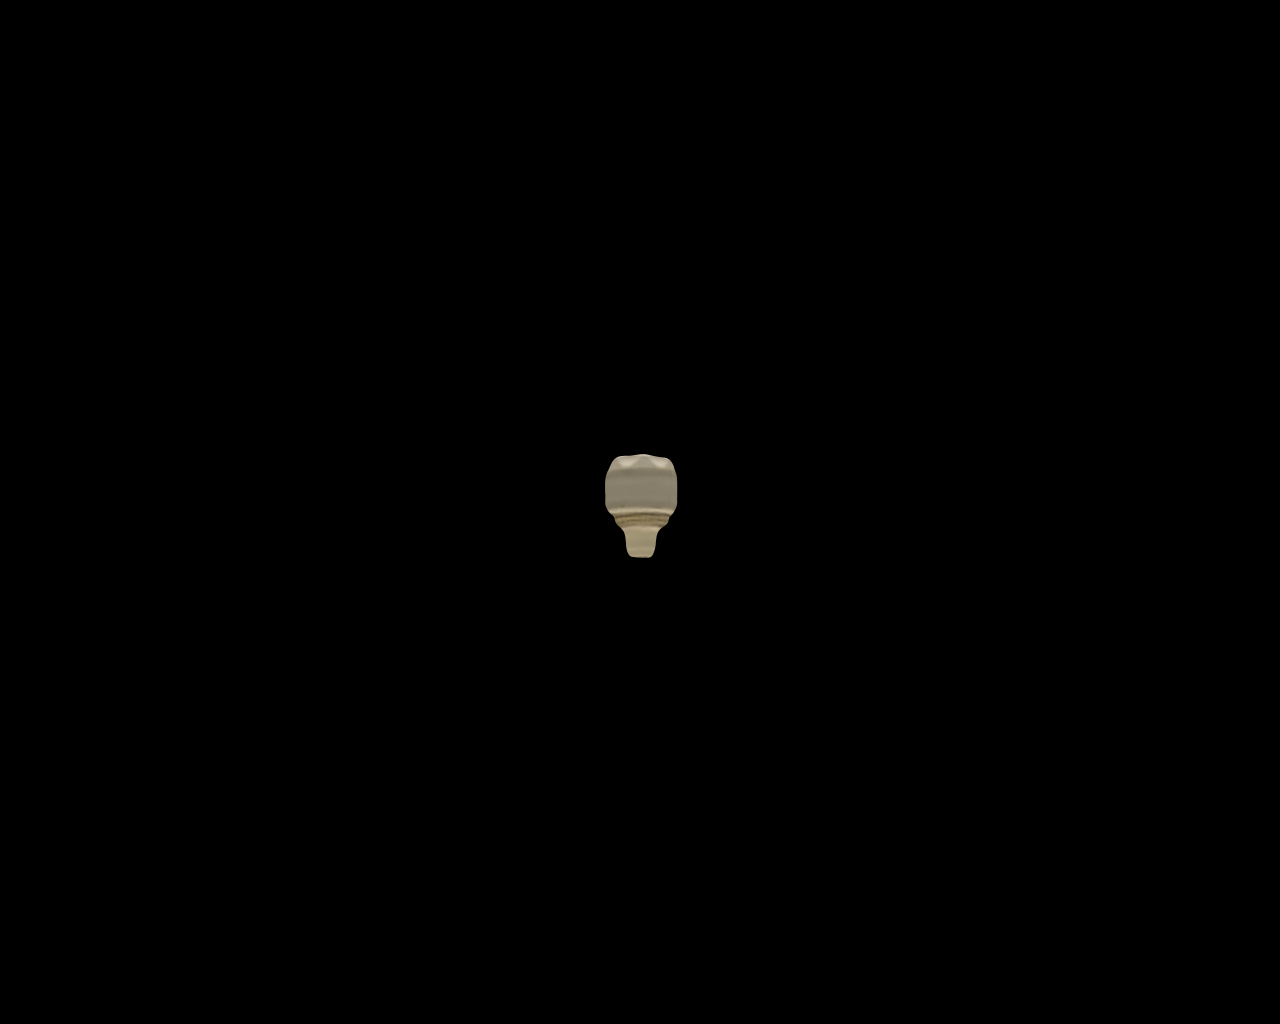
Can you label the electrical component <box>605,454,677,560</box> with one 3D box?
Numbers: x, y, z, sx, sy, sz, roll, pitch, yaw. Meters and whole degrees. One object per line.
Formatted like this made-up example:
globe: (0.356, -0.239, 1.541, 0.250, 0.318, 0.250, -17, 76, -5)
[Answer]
electrical component: (0.001, -0.003, 0.650, 0.043, 0.062, 0.043, 0, -7, 0)
